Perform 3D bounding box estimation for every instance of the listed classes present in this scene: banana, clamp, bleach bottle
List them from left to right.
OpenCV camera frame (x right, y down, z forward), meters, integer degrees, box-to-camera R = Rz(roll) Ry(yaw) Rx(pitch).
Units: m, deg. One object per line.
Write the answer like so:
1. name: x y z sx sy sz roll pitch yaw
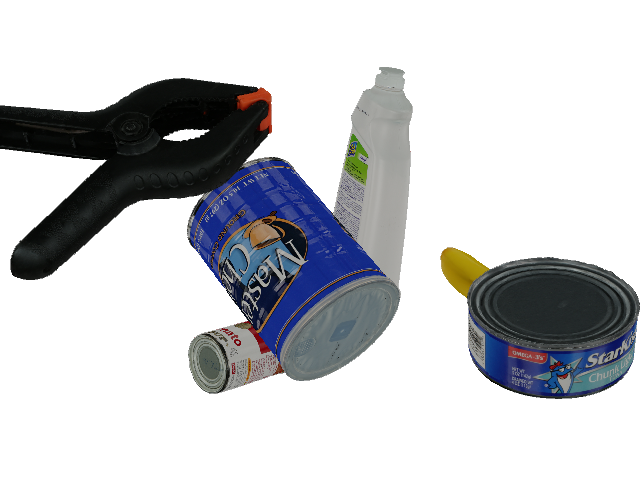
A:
1. clamp: -0.112 -0.054 0.587 0.171 0.120 0.039 -26 -27 -25
2. bleach bottle: 0.061 -0.060 1.158 0.068 0.251 0.103 -2 22 -28
3. banana: 0.177 0.050 1.004 0.198 0.037 0.069 25 17 38

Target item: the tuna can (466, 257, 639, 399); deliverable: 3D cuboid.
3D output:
1. tuna can: 0.118 0.044 0.549 0.086 0.034 0.086 -3 28 2

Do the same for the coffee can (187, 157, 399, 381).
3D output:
1. coffee can: -0.022 0.020 0.807 0.102 0.103 0.140 0 42 -49

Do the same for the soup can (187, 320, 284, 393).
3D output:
1. soup can: -0.087 0.125 1.176 0.069 0.068 0.102 0 8 45
